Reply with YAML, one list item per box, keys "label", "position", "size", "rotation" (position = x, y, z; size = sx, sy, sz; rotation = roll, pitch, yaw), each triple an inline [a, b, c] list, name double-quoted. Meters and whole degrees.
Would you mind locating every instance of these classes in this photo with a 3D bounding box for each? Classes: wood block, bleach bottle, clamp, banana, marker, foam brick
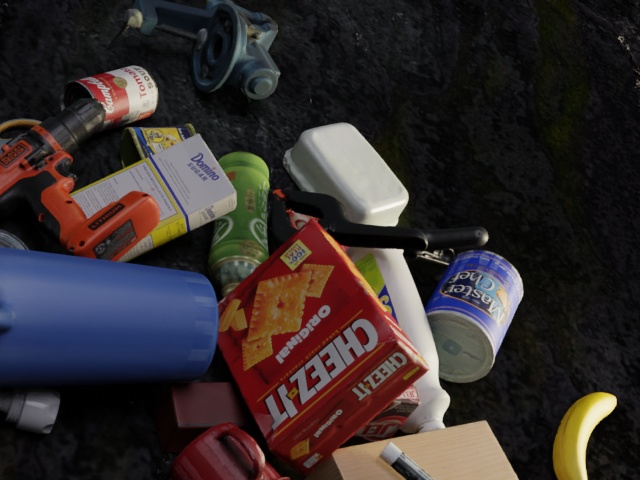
- label: "wood block"
  position: [0.093, 0.259, 1.096]
  size: [0.205, 0.090, 0.091]
  rotation: [-4, 53, -34]
- label: "bleach bottle"
  position: [0.090, 0.117, 1.221]
  size: [0.068, 0.103, 0.251]
  rotation: [20, 38, -47]
- label: "clamp"
  position: [0.124, 0.002, 1.351]
  size: [0.171, 0.120, 0.039]
  rotation: [4, 67, -24]
- label: "clamp"
  position: [0.015, -0.005, 1.241]
  size: [0.164, 0.036, 0.210]
  rotation: [-29, 44, -10]
- label: "banana"
  position: [0.319, 0.242, 1.299]
  size: [0.069, 0.037, 0.197]
  rotation: [46, 41, -13]
- label: "marker"
  position: [0.109, 0.242, 1.036]
  size: [0.121, 0.020, 0.020]
  rotation: [39, 41, 8]
- label: "foam brick"
  position: [-0.120, 0.178, 1.067]
  size: [0.078, 0.053, 0.051]
  rotation: [5, 49, -31]

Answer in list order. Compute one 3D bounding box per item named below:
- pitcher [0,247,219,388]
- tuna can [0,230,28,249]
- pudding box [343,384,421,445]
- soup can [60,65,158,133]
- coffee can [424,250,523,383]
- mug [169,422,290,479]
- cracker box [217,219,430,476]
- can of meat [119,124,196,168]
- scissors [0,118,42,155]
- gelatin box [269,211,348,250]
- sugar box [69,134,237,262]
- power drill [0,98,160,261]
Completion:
- label: "pitcher"
  position: [-0.229, 0.076, 1.010]
  size: [0.242, 0.145, 0.149]
  rotation: [6, 38, -28]
- label: "tuna can"
  position: [-0.337, 0.029, 1.087]
  size: [0.086, 0.034, 0.086]
  rotation: [18, 43, -18]
- label: "pudding box"
  position: [0.037, 0.181, 1.135]
  size: [0.113, 0.090, 0.039]
  rotation: [10, 45, -24]
- label: "soup can"
  position: [-0.257, -0.171, 1.306]
  size: [0.068, 0.069, 0.102]
  rotation: [47, 42, 15]
- label: "coffee can"
  position: [0.181, 0.091, 1.302]
  size: [0.103, 0.103, 0.140]
  rotation: [35, 41, 2]
- label: "mug"
  position: [-0.085, 0.220, 1.003]
  size: [0.093, 0.117, 0.081]
  rotation: [-25, 62, -38]
- label: "cracker box"
  position: [-0.012, 0.101, 1.077]
  size: [0.072, 0.164, 0.214]
  rotation: [43, 8, -40]
- label: "can of meat"
  position: [-0.186, -0.091, 1.281]
  size: [0.083, 0.058, 0.102]
  rotation: [-5, 54, -34]
- label: "scissors"
  position: [-0.375, -0.088, 1.188]
  size: [0.096, 0.016, 0.201]
  rotation: [45, 42, 14]
- label: "gelatin box"
  position: [-0.009, 0.002, 1.324]
  size: [0.073, 0.030, 0.089]
  rotation: [-16, 60, -40]
- label: "sugar box"
  position: [-0.190, -0.040, 1.186]
  size: [0.176, 0.048, 0.093]
  rotation: [-25, 65, -17]
- label: "power drill"
  position: [-0.258, -0.058, 1.135]
  size: [0.188, 0.057, 0.184]
  rotation: [35, 67, 28]
